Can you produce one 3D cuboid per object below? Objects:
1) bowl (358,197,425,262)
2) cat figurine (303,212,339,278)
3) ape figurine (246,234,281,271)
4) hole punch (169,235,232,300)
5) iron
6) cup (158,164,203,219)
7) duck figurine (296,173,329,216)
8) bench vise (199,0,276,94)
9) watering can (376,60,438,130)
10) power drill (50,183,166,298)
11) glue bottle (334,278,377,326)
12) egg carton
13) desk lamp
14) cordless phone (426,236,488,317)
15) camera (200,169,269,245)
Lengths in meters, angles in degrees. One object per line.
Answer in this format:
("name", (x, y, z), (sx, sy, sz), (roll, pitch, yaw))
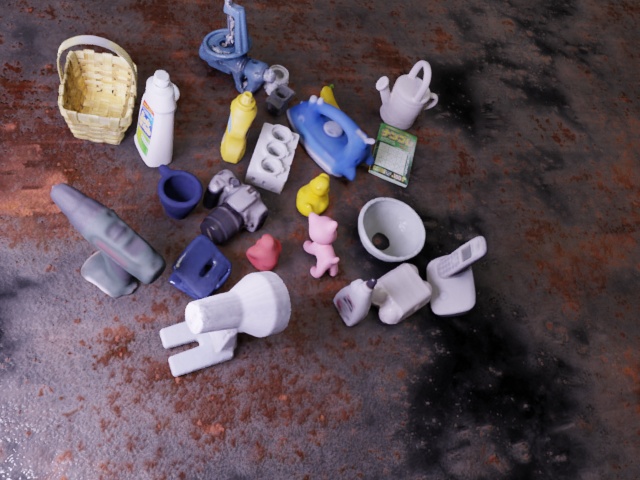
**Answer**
("bowl", (0.158, -0.013, 1.345), (0.168, 0.074, 0.167), (9, 59, -15))
("cat figurine", (0.012, 0.004, 1.256), (0.067, 0.117, 0.127), (-10, 66, -24))
("ape figurine", (-0.115, 0.020, 1.218), (0.078, 0.092, 0.076), (-1, 62, -20))
("hole punch", (-0.235, 0.059, 1.153), (0.101, 0.091, 0.109), (34, 56, 1))
("iron", (0.026, -0.275, 1.404), (0.258, 0.141, 0.119), (43, 57, 7))
("cup", (-0.307, -0.096, 1.212), (0.092, 0.095, 0.117), (-34, 77, -31))
("duck figurine", (-0.008, -0.110, 1.333), (0.077, 0.086, 0.105), (29, 56, -2))
("bench vise", (-0.187, -0.478, 1.394), (0.207, 0.219, 0.121), (21, 57, -7))
("watering can", (0.233, -0.388, 1.511), (0.173, 0.194, 0.101), (-15, 68, -26))
("power drill", (-0.390, 0.016, 1.050), (0.229, 0.208, 0.076), (34, 56, 1))
("glue bottle", (0.081, 0.117, 1.185), (0.037, 0.173, 0.078), (-25, 72, -29))
("egg carton", (0.177, 0.120, 1.280), (0.151, 0.069, 0.107), (-30, 75, -31))
("desk lamp", (-0.174, 0.152, 1.049), (0.204, 0.213, 0.118), (-16, 68, -26))
("cordless phone", (0.318, 0.082, 1.283), (0.094, 0.185, 0.147), (5, 60, -17))
("camera", (-0.200, -0.066, 1.230), (0.143, 0.100, 0.137), (41, 57, 6))
